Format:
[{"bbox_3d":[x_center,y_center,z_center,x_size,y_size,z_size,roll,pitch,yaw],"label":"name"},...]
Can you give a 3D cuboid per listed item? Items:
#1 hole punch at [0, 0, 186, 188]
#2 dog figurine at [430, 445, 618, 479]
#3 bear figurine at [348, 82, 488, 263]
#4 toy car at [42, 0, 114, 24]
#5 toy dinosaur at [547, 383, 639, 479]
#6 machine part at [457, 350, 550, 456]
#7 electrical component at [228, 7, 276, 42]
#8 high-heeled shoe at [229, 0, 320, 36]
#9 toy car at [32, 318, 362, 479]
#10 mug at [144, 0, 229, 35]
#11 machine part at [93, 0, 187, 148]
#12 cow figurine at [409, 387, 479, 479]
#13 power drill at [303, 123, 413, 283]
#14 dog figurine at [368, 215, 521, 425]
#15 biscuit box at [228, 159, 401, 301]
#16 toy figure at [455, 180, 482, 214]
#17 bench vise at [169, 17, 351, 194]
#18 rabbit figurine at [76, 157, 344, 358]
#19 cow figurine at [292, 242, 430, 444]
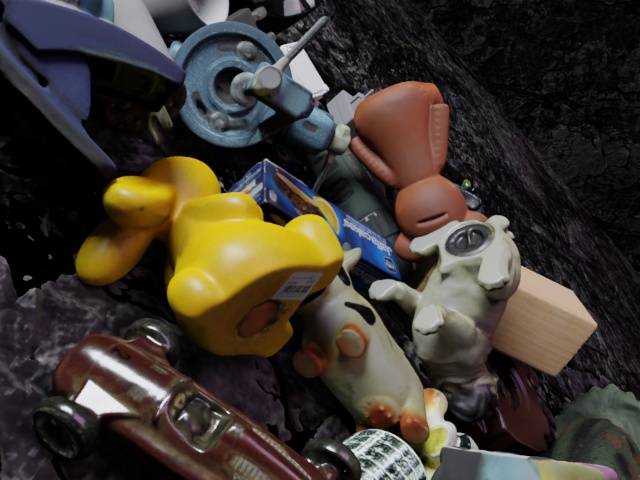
[{"bbox_3d":[-0.162,-0.107,0.363,0.115,0.092,0.142,45,-13,-21],"label":"hole punch"},{"bbox_3d":[0.151,0.263,0.369,0.191,0.109,0.219,27,60,-46],"label":"dog figurine"},{"bbox_3d":[0.116,-0.082,0.630,0.195,0.120,0.132,65,18,-2],"label":"bear figurine"},{"bbox_3d":[-0.216,-0.210,0.399,0.162,0.102,0.109,30,15,38],"label":"toy car"},{"bbox_3d":[0.317,0.270,0.618,0.404,0.131,0.192,19,62,-55],"label":"toy dinosaur"},{"bbox_3d":[0.222,0.193,0.685,0.179,0.056,0.179,34,35,-28],"label":"machine part"},{"bbox_3d":[-0.101,-0.269,0.716,0.094,0.021,0.063,-43,128,-27],"label":"electrical component"},{"bbox_3d":[-0.098,-0.368,0.776,0.249,0.086,0.145,-47,113,-45],"label":"high-heeled shoe"},{"bbox_3d":[-0.062,0.116,0.305,0.202,0.053,0.089,30,32,10],"label":"toy car"},{"bbox_3d":[-0.163,-0.261,0.551,0.081,0.107,0.109,-55,135,-55],"label":"mug"},{"bbox_3d":[-0.188,-0.187,0.485,0.079,0.079,0.243,-6,62,-57],"label":"machine part"},{"bbox_3d":[0.107,0.218,0.480,0.098,0.068,0.167,50,34,-19],"label":"cow figurine"},{"bbox_3d":[0.080,-0.059,0.741,0.232,0.086,0.207,55,37,7],"label":"power drill"},{"bbox_3d":[0.163,0.089,0.568,0.190,0.172,0.121,55,-1,-32],"label":"dog figurine"},{"bbox_3d":[-0.001,-0.002,0.567,0.202,0.063,0.059,29,39,-35],"label":"biscuit box"},{"bbox_3d":[0.200,-0.045,0.826,0.180,0.082,0.089,44,26,-78],"label":"toy figure"},{"bbox_3d":[-0.052,-0.132,0.530,0.223,0.129,0.241,34,-2,-19],"label":"bench vise"},{"bbox_3d":[-0.096,0.002,0.409,0.162,0.121,0.173,-1,45,-45],"label":"rabbit figurine"},{"bbox_3d":[0.024,0.081,0.487,0.194,0.085,0.127,55,19,-10],"label":"cow figurine"}]
